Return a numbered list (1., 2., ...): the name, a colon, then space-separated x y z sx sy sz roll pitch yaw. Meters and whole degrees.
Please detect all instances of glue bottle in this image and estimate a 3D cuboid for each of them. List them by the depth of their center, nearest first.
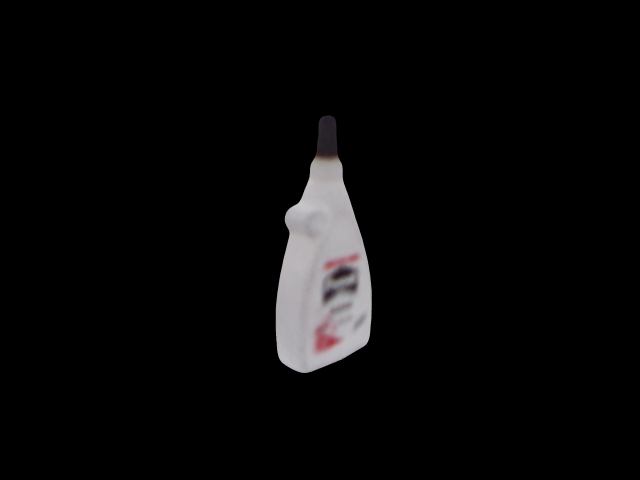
1. glue bottle: 0.004 0.001 0.400 0.037 0.173 0.078 14 22 40
